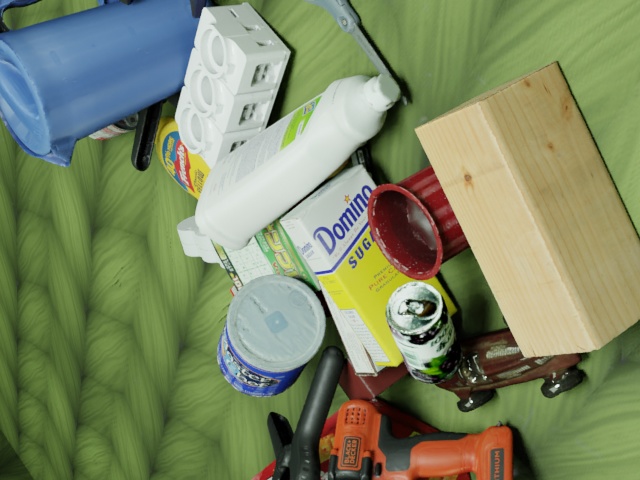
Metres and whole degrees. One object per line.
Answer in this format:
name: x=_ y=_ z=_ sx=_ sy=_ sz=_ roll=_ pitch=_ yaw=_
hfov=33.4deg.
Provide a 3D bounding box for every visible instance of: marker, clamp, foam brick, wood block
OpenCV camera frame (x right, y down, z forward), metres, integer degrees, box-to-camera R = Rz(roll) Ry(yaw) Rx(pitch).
marker: x=0.047 y=-0.054 z=1.070 sx=0.020 sy=0.020 sz=0.121 roll=18 pitch=129 yaw=49
clamp: x=-0.180 y=-0.175 z=1.256 sx=0.120 sy=0.039 sz=0.171 roll=-12 pitch=80 yaw=24
foam brick: x=0.061 y=0.136 z=1.149 sx=0.051 sy=0.078 sz=0.053 roll=54 pitch=149 yaw=7
clamp: x=-0.028 y=0.232 z=1.114 sx=0.036 sy=0.210 sz=0.165 roll=20 pitch=143 yaw=-15
wood block: x=0.172 y=-0.021 z=0.840 sx=0.091 sy=0.090 sz=0.206 roll=-18 pitch=100 yaw=60

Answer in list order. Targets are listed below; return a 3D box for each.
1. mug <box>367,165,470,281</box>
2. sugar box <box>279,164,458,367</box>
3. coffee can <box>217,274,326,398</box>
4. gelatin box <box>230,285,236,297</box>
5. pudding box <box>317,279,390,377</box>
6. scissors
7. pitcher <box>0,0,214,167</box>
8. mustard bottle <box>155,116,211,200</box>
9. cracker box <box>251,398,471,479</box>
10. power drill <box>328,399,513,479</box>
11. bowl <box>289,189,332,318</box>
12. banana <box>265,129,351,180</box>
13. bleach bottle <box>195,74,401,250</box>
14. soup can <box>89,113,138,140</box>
mug: x=0.099 y=-0.017 z=0.961 sx=0.093 sy=0.081 sz=0.117 roll=53 pitch=149 yaw=13
sugar box: x=0.049 y=0.025 z=1.029 sx=0.176 sy=0.093 sz=0.048 roll=56 pitch=155 yaw=-13
coffee can: x=-0.055 y=0.107 z=1.153 sx=0.103 sy=0.102 sz=0.140 roll=55 pitch=161 yaw=11
gelatin box: x=-0.073 y=0.072 z=1.345 sx=0.073 sy=0.030 sz=0.089 roll=57 pitch=149 yaw=10
pudding box: x=0.058 y=0.069 z=1.085 sx=0.039 sy=0.089 sz=0.113 roll=-8 pitch=108 yaw=57
scissors: x=0.026 y=-0.219 z=0.969 sx=0.202 sy=0.016 sz=0.096 roll=47 pitch=147 yaw=22
pitcher: x=-0.228 y=-0.200 z=1.141 sx=0.145 sy=0.242 sz=0.149 roll=38 pitch=143 yaw=34
mustard bottle: x=-0.145 y=-0.096 z=1.285 sx=0.192 sy=0.058 sz=0.096 roll=41 pitch=142 yaw=32
cracker box: x=0.032 y=0.273 z=1.169 sx=0.164 sy=0.213 sz=0.072 roll=22 pitch=138 yaw=47
power drill: x=0.096 y=0.246 z=1.052 sx=0.188 sy=0.184 sz=0.057 roll=1 pitch=145 yaw=11
bowl: x=-0.008 y=0.001 z=1.162 sx=0.162 sy=0.055 sz=0.162 roll=37 pitch=142 yaw=35
banana: x=-0.035 y=-0.095 z=1.141 sx=0.198 sy=0.037 sz=0.069 roll=27 pitch=137 yaw=44
bleach bottle: x=-0.019 y=-0.082 z=1.024 sx=0.068 sy=0.102 sz=0.251 roll=34 pitch=139 yaw=-25
soup can: x=-0.273 y=-0.171 z=1.407 sx=0.102 sy=0.068 sz=0.068 roll=-6 pitch=110 yaw=58
